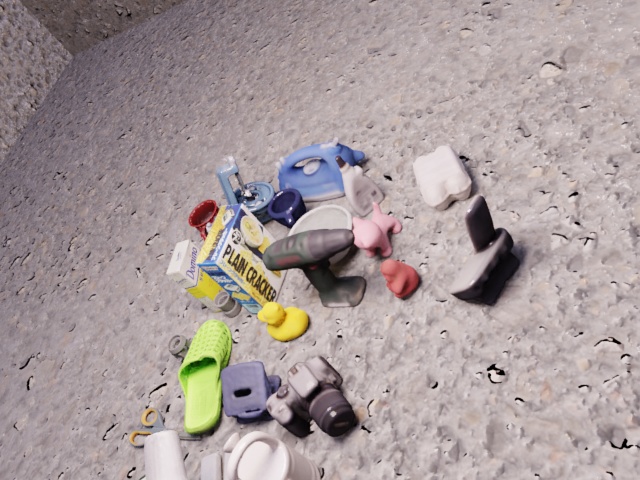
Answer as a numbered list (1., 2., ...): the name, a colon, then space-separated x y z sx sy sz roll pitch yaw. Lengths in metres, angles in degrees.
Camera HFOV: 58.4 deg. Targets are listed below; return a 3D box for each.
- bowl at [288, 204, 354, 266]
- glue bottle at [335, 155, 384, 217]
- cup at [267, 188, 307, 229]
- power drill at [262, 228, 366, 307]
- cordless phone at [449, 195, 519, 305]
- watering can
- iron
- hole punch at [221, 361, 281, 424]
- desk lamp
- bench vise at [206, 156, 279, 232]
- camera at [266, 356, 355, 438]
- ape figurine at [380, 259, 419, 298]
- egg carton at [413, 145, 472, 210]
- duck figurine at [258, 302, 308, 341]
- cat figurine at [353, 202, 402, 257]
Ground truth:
1. bowl: 0.012 0.005 1.298 0.167 0.075 0.167 -19 45 21
2. glue bottle: 0.079 -0.131 1.294 0.078 0.174 0.037 -42 42 -3
3. cup: -0.064 -0.057 1.390 0.091 0.095 0.117 -32 42 8
4. power drill: 0.007 0.053 1.159 0.228 0.209 0.075 -6 51 31
5. cordless phone: 0.272 0.017 1.020 0.093 0.186 0.148 17 65 43
6. watering can: -0.092 0.382 0.952 0.172 0.195 0.101 -6 51 31
7. iron: -0.025 -0.180 1.435 0.257 0.142 0.118 -12 49 27
8. hole punch: -0.140 0.302 1.133 0.108 0.091 0.101 -17 46 23
9. desk lamp: -0.226 0.432 0.988 0.117 0.214 0.203 -26 43 14
10. bench vise: -0.205 -0.092 1.427 0.207 0.220 0.121 -48 42 -10
11. camera: -0.013 0.298 1.039 0.143 0.101 0.136 -44 42 -6
12. ape figurine: 0.149 0.069 1.131 0.076 0.092 0.078 -16 47 24
13. egg carton: 0.264 -0.138 1.248 0.107 0.070 0.150 -27 43 14
14. duck figurine: -0.083 0.164 1.217 0.104 0.086 0.077 -10 49 29
15. cat figurine: 0.111 -0.021 1.218 0.067 0.118 0.128 0 54 35
